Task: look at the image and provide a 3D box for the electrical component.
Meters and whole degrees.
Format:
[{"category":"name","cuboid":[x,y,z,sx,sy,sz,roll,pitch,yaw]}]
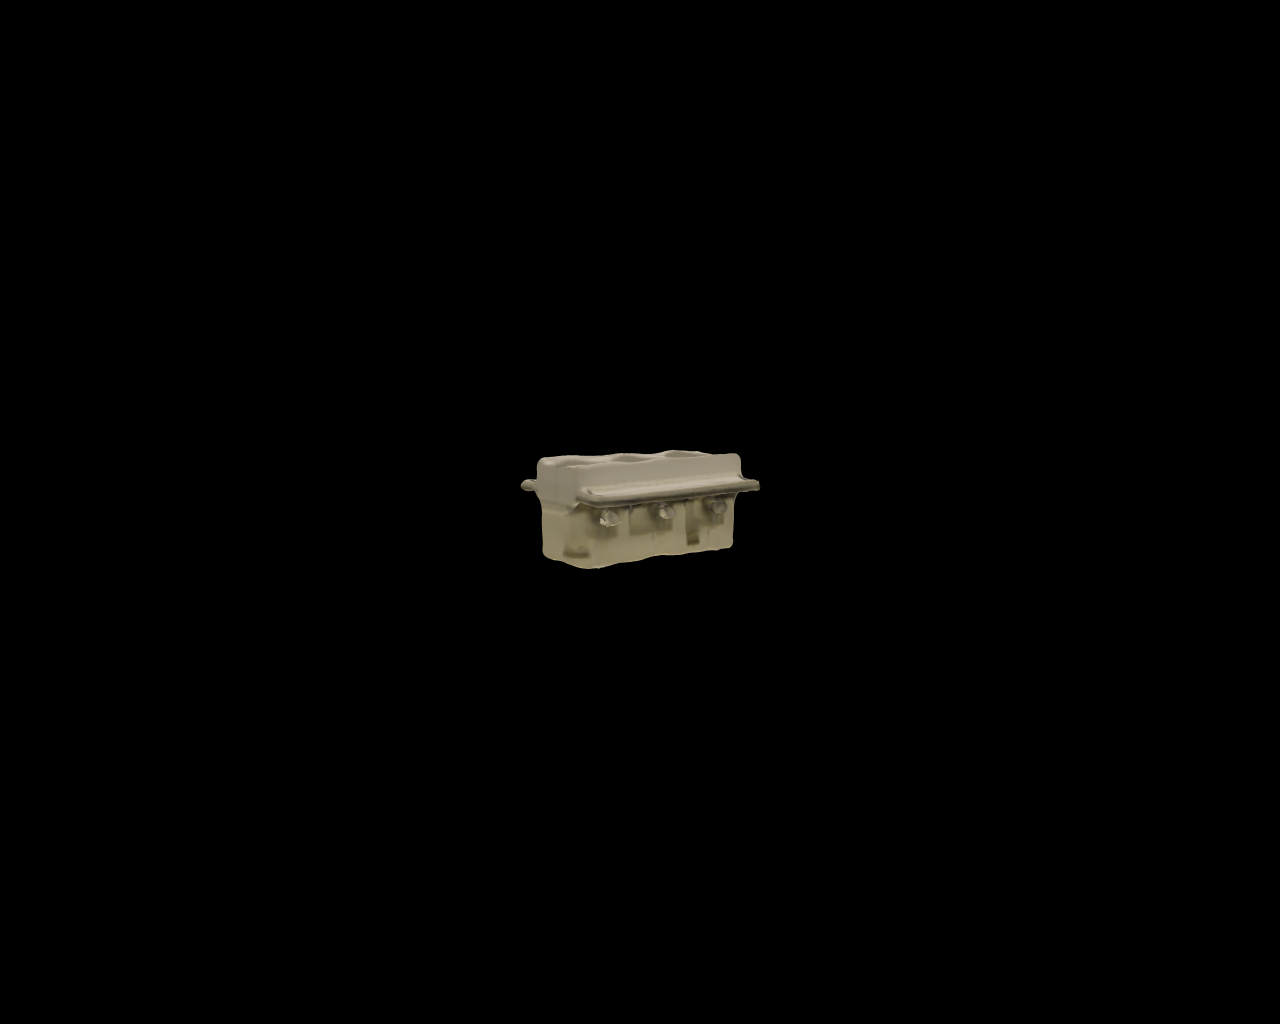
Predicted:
[{"category":"electrical component","cuboid":[0.001,-0.003,0.650,0.121,0.063,0.079,-6,10,-36]}]
